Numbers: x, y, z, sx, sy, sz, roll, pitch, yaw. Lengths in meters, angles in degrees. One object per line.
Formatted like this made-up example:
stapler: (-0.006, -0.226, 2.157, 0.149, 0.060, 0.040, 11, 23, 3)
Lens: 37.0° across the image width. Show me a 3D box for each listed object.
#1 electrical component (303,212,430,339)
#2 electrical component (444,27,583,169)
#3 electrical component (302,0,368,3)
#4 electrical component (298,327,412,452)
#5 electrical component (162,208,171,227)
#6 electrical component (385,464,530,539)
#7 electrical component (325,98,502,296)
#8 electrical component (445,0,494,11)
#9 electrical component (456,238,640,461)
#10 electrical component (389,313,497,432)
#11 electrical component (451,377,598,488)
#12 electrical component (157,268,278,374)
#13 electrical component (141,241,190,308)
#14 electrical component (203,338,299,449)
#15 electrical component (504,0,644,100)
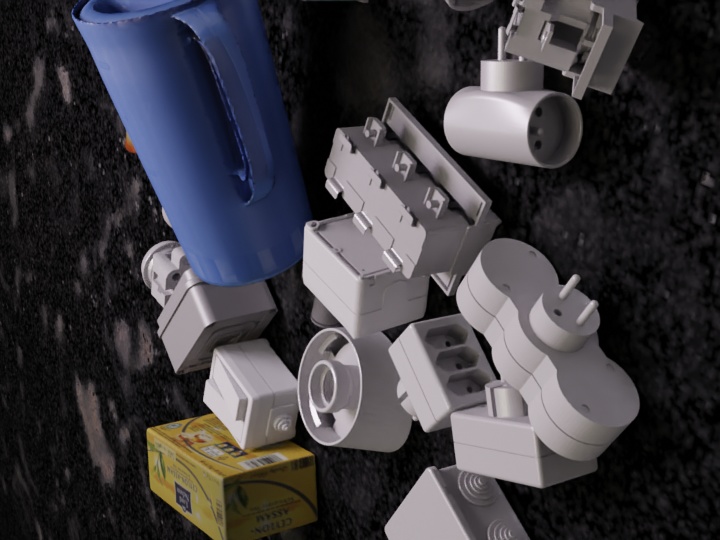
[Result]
electrical component: (0.000, 0.000, 0.786, 0.096, 0.062, 0.061, 44, 141, 44)
electrical component: (0.090, -0.103, 0.635, 0.077, 0.044, 0.079, 19, 114, 55)
electrical component: (-0.065, -0.273, 0.822, 0.186, 0.060, 0.105, 34, 125, 50)
electrical component: (-0.003, 0.092, 0.838, 0.099, 0.064, 0.099, -11, 76, 54)
electrical component: (-0.165, -0.066, 1.055, 0.078, 0.040, 0.040, -29, 73, 56)
electrical component: (0.070, 0.189, 0.739, 0.099, 0.048, 0.099, 60, 143, 30)
electrical component: (0.031, -0.049, 0.726, 0.121, 0.063, 0.078, 53, 139, 37)
electrical component: (0.064, -0.190, 0.646, 0.047, 0.055, 0.055, 63, 144, 20)
electrical component: (0.114, 0.034, 0.624, 0.138, 0.052, 0.073, 60, 143, 29)
electrical component: (0.050, 0.079, 0.743, 0.076, 0.047, 0.065, -53, 54, 50)
electrical component: (0.098, 0.088, 0.669, 0.083, 0.047, 0.075, -2, 96, 58)
electrical component: (-0.135, 0.042, 1.000, 0.057, 0.078, 0.113, 65, 145, 20)
electrical component: (-0.186, 0.006, 1.092, 0.057, 0.058, 0.078, 39, 130, 44)
electrical component: (-0.096, 0.116, 0.973, 0.096, 0.061, 0.061, 46, 134, 42)
electrical component: (0.111, -0.129, 0.565, 0.081, 0.064, 0.042, -70, 0, -54)
